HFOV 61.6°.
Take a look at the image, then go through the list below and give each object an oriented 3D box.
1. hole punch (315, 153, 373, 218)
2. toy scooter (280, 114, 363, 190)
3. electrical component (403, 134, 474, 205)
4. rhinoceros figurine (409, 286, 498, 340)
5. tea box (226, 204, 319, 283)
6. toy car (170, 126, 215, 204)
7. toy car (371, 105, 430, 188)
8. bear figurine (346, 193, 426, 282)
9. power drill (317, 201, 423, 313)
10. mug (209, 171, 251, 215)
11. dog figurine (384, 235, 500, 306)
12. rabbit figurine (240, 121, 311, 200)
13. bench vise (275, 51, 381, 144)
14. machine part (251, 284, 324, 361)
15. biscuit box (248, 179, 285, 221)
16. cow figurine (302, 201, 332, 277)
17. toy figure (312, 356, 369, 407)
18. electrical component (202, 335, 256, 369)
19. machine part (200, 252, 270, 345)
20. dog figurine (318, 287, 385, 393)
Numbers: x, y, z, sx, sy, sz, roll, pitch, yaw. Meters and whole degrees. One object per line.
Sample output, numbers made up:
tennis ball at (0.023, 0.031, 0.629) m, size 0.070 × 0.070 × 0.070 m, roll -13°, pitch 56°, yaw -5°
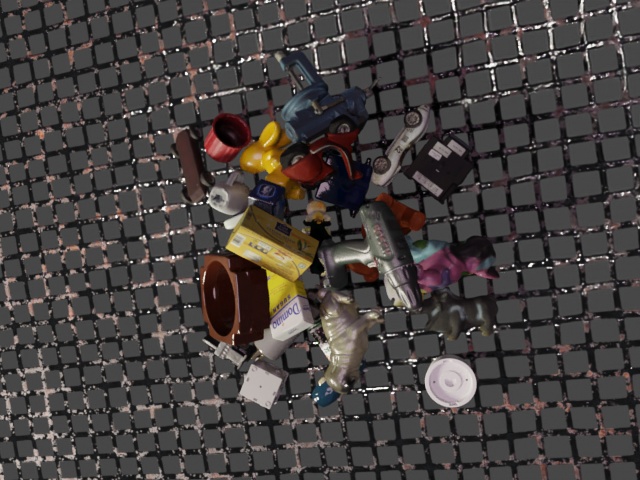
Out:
hole punch at (0.052, -0.129, 1.198) m, size 0.116 × 0.092 × 0.142 m, roll 17°, pitch 94°, yaw 7°
toy scooter at (0.015, -0.161, 1.118) m, size 0.184 × 0.075 × 0.135 m, roll -31°, pitch 114°, yaw 9°
electrical component at (0.264, -0.160, 1.162) m, size 0.115 × 0.058 × 0.134 m, roll 40°, pitch 101°, yaw 5°
rhinoceros figurine at (0.290, 0.158, 1.172) m, size 0.190 × 0.073 × 0.112 m, roll -2°, pitch 95°, yaw 12°
tea box at (-0.100, 0.010, 1.139) m, size 0.169 × 0.068 × 0.098 m, roll 29°, pitch 139°, yaw -15°
toy car at (-0.296, -0.174, 1.259) m, size 0.089 × 0.053 × 0.202 m, roll -33°, pitch 62°, yaw 24°
toy car at (0.178, -0.204, 1.170) m, size 0.056 × 0.073 × 0.201 m, roll 37°, pitch 101°, yaw 11°
bear figurine at (0.124, 0.000, 1.171) m, size 0.120 × 0.132 × 0.195 m, roll 31°, pitch 94°, yaw -8°
power drill at (0.095, 0.049, 1.089) m, size 0.207 × 0.086 × 0.232 m, roll -21°, pitch 82°, yaw 48°
mug at (-0.208, -0.107, 1.246) m, size 0.081 × 0.107 × 0.109 m, roll 29°, pitch 102°, yaw 7°
dog figurine at (0.265, 0.062, 1.138) m, size 0.219 × 0.108 × 0.191 m, roll 1°, pitch 139°, yaw -20°
rabbit figurine at (-0.108, -0.184, 1.219) m, size 0.173 × 0.122 × 0.162 m, roll 16°, pitch 95°, yaw 30°
bench vise at (-0.006, -0.324, 1.170) m, size 0.224 × 0.129 × 0.240 m, roll -33°, pitch 82°, yaw -5°
machine part at (-0.074, 0.196, 1.255) m, size 0.079 × 0.079 × 0.243 m, roll 42°, pitch 101°, yaw 6°
biscuit box at (-0.119, -0.040, 1.196) m, size 0.063 × 0.059 × 0.202 m, roll 21°, pitch 142°, yaw 11°
cow figurine at (-0.005, -0.005, 1.208) m, size 0.068 × 0.098 × 0.167 m, roll -6°, pitch 96°, yaw -3°
toy figure at (0.046, 0.320, 1.247) m, size 0.154 × 0.064 × 0.058 m, roll -47°, pitch 46°, yaw 7°
electrical component at (-0.219, 0.253, 1.294) m, size 0.119 × 0.075 × 0.047 m, roll 34°, pitch 102°, yaw 11°
machine part at (-0.194, 0.127, 1.221) m, size 0.201 × 0.087 × 0.201 m, roll 1°, pitch 94°, yaw 55°
dog figurine at (0.034, 0.218, 1.178) m, size 0.173 × 0.121 × 0.190 m, roll 28°, pitch 82°, yaw 28°
